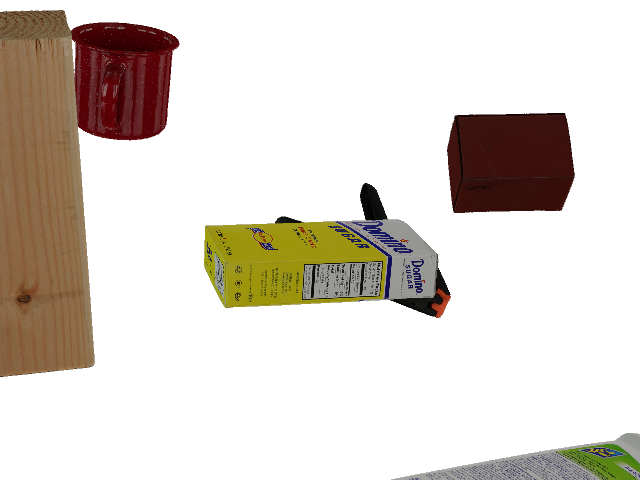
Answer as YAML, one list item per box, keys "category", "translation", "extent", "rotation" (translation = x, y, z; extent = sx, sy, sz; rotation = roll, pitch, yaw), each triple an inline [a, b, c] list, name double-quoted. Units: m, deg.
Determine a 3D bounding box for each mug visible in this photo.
- category: "mug"
  translation: [-0.172, -0.133, 0.920]
  extent: [0.093, 0.081, 0.117]
  rotation: [6, 25, -6]

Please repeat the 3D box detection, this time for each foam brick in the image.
- category: "foam brick"
  translation: [0.130, -0.053, 0.736]
  extent: [0.078, 0.051, 0.053]
  rotation: [-1, -25, -1]

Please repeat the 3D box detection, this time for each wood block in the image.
- category: "wood block"
  translation: [-0.192, -0.029, 0.651]
  extent: [0.090, 0.206, 0.090]
  rotation: [-5, 23, -15]

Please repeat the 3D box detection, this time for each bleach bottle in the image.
- category: "bleach bottle"
  translation: [0.153, 0.162, 0.627]
  extent: [0.250, 0.068, 0.103]
  rotation: [-7, 20, -23]

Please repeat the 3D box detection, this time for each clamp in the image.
- category: "clamp"
  translation: [0.058, 0.016, 1.222]
  extent: [0.164, 0.036, 0.210]
  rotation: [-17, 50, -37]

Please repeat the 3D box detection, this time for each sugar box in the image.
- category: "sugar box"
  translation: [-0.002, 0.016, 0.879]
  extent: [0.176, 0.048, 0.093]
  rotation: [-5, 21, -15]
